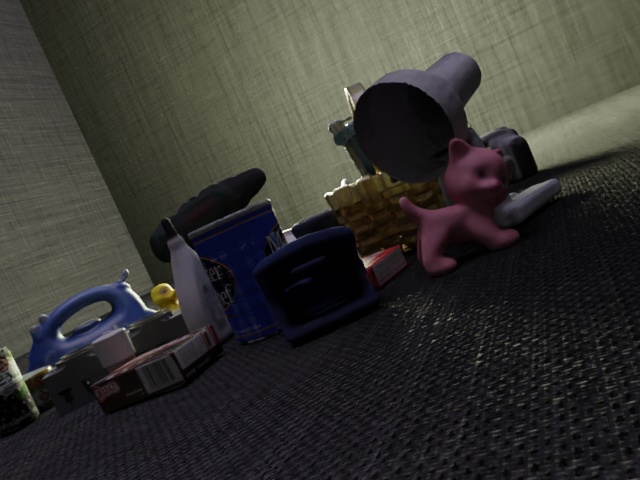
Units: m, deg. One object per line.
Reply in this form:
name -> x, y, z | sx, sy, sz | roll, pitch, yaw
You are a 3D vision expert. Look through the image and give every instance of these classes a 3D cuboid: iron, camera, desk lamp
iron -> -0.434, 0.164, 1.053 | 0.259, 0.141, 0.118 | -26, 5, -29
camera -> 0.302, -0.140, 1.059 | 0.137, 0.101, 0.143 | -25, 4, -8
desk lamp -> 0.157, -0.107, 0.661 | 0.204, 0.213, 0.117 | -28, 6, -42

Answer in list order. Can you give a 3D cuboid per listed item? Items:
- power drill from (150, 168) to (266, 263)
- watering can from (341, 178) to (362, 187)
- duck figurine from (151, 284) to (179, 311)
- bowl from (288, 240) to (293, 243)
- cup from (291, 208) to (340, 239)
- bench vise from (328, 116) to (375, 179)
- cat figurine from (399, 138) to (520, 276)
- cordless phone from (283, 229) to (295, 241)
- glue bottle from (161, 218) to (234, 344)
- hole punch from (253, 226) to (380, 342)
power drill -> -0.145, 0.009, 0.921 | 0.230, 0.208, 0.075 | -27, 5, -36
watering can -> 0.130, -0.130, 1.245 | 0.173, 0.194, 0.100 | -27, 5, -36
duck figurine -> -0.316, 0.133, 1.168 | 0.104, 0.086, 0.078 | -22, 5, 21
bowl -> -0.065, 0.055, 0.818 | 0.167, 0.075, 0.167 | -24, 4, 2
cup -> 0.008, 0.003, 0.924 | 0.092, 0.095, 0.117 | -25, 4, -15
bench vise -> 0.087, -0.104, 0.972 | 0.121, 0.220, 0.208 | -22, 5, 20
cat figurine -> 0.143, -0.042, 0.579 | 0.128, 0.118, 0.067 | -24, 4, 0
cordless phone -> -0.103, -0.008, 1.064 | 0.147, 0.185, 0.094 | -24, 4, -4
glue bottle -> -0.161, 0.051, 0.731 | 0.037, 0.173, 0.078 | -22, 5, 18
hole punch -> -0.008, 0.040, 0.572 | 0.108, 0.091, 0.101 | -24, 4, -5
